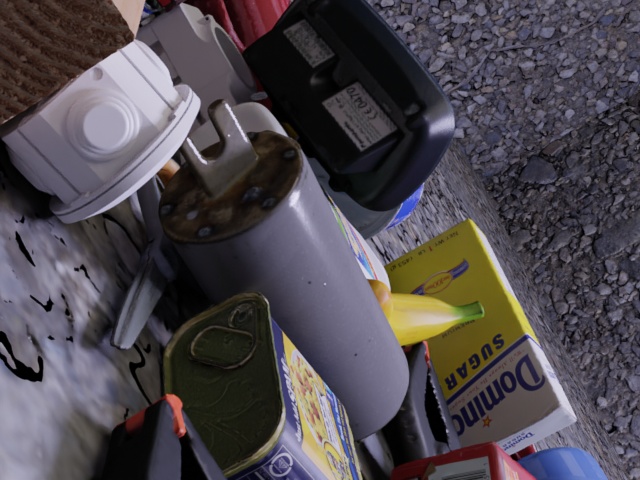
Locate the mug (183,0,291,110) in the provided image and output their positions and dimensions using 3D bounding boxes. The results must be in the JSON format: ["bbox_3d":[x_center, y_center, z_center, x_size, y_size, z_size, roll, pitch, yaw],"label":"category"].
[{"bbox_3d":[-0.058,-0.147,0.801,0.117,0.093,0.081,56,14,-66],"label":"mug"}]

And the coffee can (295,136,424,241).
[{"bbox_3d":[0.032,-0.052,0.916,0.103,0.103,0.140,61,12,2],"label":"coffee can"}]

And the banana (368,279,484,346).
[{"bbox_3d":[0.046,0.047,0.706,0.197,0.070,0.037,10,53,-64],"label":"banana"}]

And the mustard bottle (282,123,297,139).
[{"bbox_3d":[-0.051,-0.174,0.969,0.191,0.058,0.096,50,22,-41],"label":"mustard bottle"}]

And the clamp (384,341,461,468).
[{"bbox_3d":[0.077,0.164,0.715,0.164,0.036,0.210,54,23,-37],"label":"clamp"}]

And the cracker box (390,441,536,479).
[{"bbox_3d":[0.115,0.229,0.600,0.213,0.072,0.164,44,35,-49],"label":"cracker box"}]

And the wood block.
[{"bbox_3d":[-0.134,-0.135,0.472,0.090,0.091,0.206,54,14,-27],"label":"wood block"}]

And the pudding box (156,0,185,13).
[{"bbox_3d":[-0.112,-0.210,0.683,0.090,0.039,0.113,51,15,-35],"label":"pudding box"}]

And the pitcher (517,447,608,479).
[{"bbox_3d":[0.226,0.292,0.844,0.149,0.145,0.243,86,-13,-46],"label":"pitcher"}]

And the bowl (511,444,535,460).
[{"bbox_3d":[0.138,0.155,0.973,0.162,0.055,0.162,56,13,-20],"label":"bowl"}]

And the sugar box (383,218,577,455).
[{"bbox_3d":[0.116,0.079,0.824,0.048,0.093,0.176,40,23,-52],"label":"sugar box"}]

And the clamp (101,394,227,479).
[{"bbox_3d":[-0.041,0.130,0.356,0.171,0.039,0.120,61,6,24],"label":"clamp"}]

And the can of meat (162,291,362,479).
[{"bbox_3d":[-0.024,0.088,0.480,0.084,0.057,0.102,53,14,-34],"label":"can of meat"}]

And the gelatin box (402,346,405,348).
[{"bbox_3d":[0.061,0.113,0.825,0.089,0.030,0.073,59,13,-1],"label":"gelatin box"}]

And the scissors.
[{"bbox_3d":[-0.069,0.023,0.538,0.096,0.016,0.202,54,13,-30],"label":"scissors"}]

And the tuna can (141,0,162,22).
[{"bbox_3d":[-0.138,-0.174,0.679,0.086,0.034,0.086,55,13,-20],"label":"tuna can"}]

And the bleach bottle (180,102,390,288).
[{"bbox_3d":[-0.005,0.001,0.745,0.102,0.068,0.250,63,9,25],"label":"bleach bottle"}]
